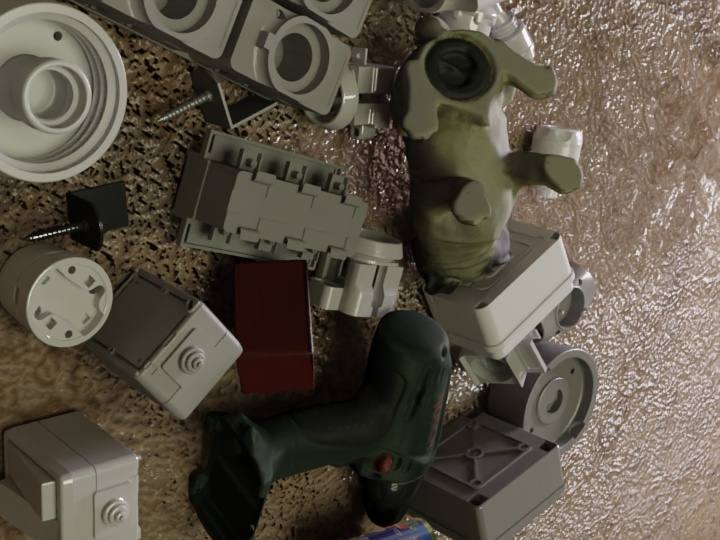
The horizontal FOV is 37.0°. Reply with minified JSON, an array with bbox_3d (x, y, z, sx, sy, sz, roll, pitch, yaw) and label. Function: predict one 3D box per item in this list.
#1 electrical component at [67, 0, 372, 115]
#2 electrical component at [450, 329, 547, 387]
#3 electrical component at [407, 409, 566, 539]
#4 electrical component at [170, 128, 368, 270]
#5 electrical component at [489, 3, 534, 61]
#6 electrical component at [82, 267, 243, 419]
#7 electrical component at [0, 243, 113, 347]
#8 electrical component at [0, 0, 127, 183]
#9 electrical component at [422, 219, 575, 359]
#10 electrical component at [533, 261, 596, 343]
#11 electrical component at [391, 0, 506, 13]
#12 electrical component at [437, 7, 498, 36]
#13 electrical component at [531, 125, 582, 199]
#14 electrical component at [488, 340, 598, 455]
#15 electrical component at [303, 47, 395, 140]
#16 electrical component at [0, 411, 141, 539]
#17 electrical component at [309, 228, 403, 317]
[{"bbox_3d":[-0.079,-0.179,0.670,0.186,0.060,0.105,20,91,-45],"label":"electrical component"},{"bbox_3d":[0.122,0.065,0.943,0.042,0.081,0.063,58,42,-39],"label":"electrical component"},{"bbox_3d":[0.104,0.182,0.940,0.109,0.109,0.056,-29,120,-33],"label":"electrical component"},{"bbox_3d":[-0.058,-0.043,0.737,0.121,0.063,0.078,11,97,-45],"label":"electrical component"},{"bbox_3d":[0.117,-0.191,0.867,0.035,0.035,0.061,-49,130,-18],"label":"electrical component"},{"bbox_3d":[-0.123,0.050,0.687,0.061,0.096,0.061,-50,132,-16],"label":"electrical component"},{"bbox_3d":[-0.186,0.013,0.649,0.055,0.047,0.055,-17,116,-38],"label":"electrical component"},{"bbox_3d":[-0.182,-0.100,0.601,0.108,0.060,0.108,-17,116,-38],"label":"electrical component"},{"bbox_3d":[0.119,0.015,0.915,0.113,0.078,0.057,-40,126,-25],"label":"electrical component"},{"bbox_3d":[0.175,0.015,0.990,0.077,0.044,0.079,-35,126,-29],"label":"electrical component"},{"bbox_3d":[0.058,-0.261,0.746,0.062,0.089,0.150,-28,123,-33],"label":"electrical component"},{"bbox_3d":[0.077,-0.178,0.829,0.048,0.048,0.062,-3,114,-43],"label":"electrical component"},{"bbox_3d":[0.170,-0.095,0.947,0.043,0.043,0.062,-5,109,-42],"label":"electrical component"},{"bbox_3d":[0.166,0.116,1.008,0.108,0.060,0.108,-17,116,-38],"label":"electrical component"},{"bbox_3d":[-0.009,-0.125,0.767,0.055,0.048,0.066,-13,114,-48],"label":"electrical component"},{"bbox_3d":[-0.179,0.137,0.666,0.061,0.096,0.061,-11,113,-40],"label":"electrical component"},{"bbox_3d":[0.000,0.000,0.812,0.078,0.058,0.057,4,105,-44],"label":"electrical component"}]
